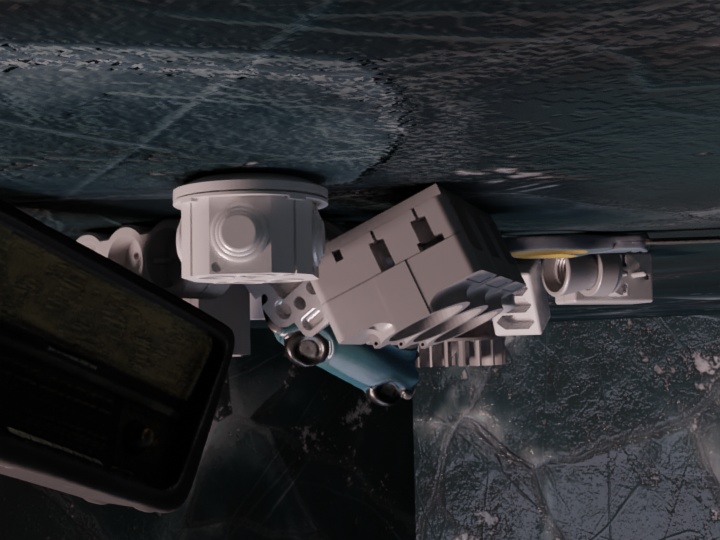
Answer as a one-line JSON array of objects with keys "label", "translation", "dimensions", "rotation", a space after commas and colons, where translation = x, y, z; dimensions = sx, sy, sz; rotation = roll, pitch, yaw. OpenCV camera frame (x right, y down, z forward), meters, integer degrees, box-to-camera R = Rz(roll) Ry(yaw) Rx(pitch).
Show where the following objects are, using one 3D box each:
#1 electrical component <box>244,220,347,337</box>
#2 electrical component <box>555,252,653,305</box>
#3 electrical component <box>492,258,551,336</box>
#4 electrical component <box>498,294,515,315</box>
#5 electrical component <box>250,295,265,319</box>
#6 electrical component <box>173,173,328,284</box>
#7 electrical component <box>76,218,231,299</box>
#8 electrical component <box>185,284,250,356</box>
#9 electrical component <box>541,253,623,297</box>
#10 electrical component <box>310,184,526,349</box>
[{"label": "electrical component", "translation": [-0.036, -0.001, 0.702], "dimensions": [0.058, 0.078, 0.057], "rotation": [-41, 174, 33]}, {"label": "electrical component", "translation": [0.232, 0.006, 0.982], "dimensions": [0.083, 0.047, 0.076], "rotation": [0, 175, -17]}, {"label": "electrical component", "translation": [0.159, 0.017, 1.048], "dimensions": [0.047, 0.065, 0.076], "rotation": [-3, -156, 26]}, {"label": "electrical component", "translation": [0.094, 0.003, 0.820], "dimensions": [0.048, 0.062, 0.048], "rotation": [-1, 175, 0]}, {"label": "electrical component", "translation": [-0.128, 0.014, 1.045], "dimensions": [0.099, 0.064, 0.099], "rotation": [8, -175, -1]}, {"label": "electrical component", "translation": [-0.056, -0.020, 0.558], "dimensions": [0.080, 0.051, 0.080], "rotation": [-1, 175, 0]}, {"label": "electrical component", "translation": [-0.134, -0.003, 0.747], "dimensions": [0.138, 0.052, 0.074], "rotation": [-6, 173, 40]}, {"label": "electrical component", "translation": [-0.137, 0.025, 0.862], "dimensions": [0.062, 0.089, 0.150], "rotation": [-2, 175, 9]}, {"label": "electrical component", "translation": [0.190, 0.001, 0.920], "dimensions": [0.055, 0.045, 0.045], "rotation": [0, 175, -21]}, {"label": "electrical component", "translation": [0.040, 0.006, 0.650], "dimensions": [0.089, 0.061, 0.150], "rotation": [-28, 168, 14]}]
